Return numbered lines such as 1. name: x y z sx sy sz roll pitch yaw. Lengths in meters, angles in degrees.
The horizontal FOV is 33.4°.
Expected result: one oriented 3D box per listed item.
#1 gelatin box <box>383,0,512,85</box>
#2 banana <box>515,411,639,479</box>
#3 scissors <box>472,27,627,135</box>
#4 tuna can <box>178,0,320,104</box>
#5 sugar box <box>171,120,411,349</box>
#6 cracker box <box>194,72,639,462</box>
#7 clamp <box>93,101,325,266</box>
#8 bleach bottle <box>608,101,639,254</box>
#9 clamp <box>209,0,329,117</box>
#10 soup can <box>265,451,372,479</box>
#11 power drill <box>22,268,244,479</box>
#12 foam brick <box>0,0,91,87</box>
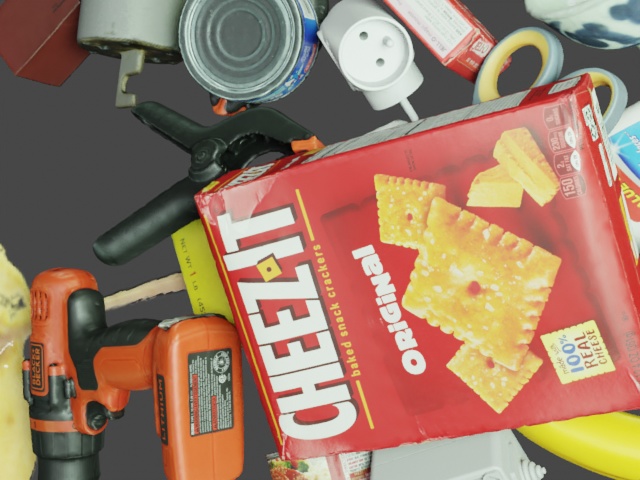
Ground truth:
1. gelatin box: 0.069 -0.135 0.636 0.030 0.073 0.089 -46 69 15
2. banana: 0.166 0.099 0.599 0.198 0.037 0.069 8 72 25
3. scissors: 0.078 -0.047 0.614 0.202 0.016 0.096 -32 60 25
4. tuna can: -0.045 -0.130 0.676 0.086 0.033 0.086 2 97 17
5. sugar box: -0.005 0.001 0.680 0.176 0.048 0.093 -24 76 24
6. cracker box: 0.058 0.021 0.571 0.214 0.072 0.164 -14 100 22
7. clamp: -0.069 -0.052 0.681 0.172 0.039 0.120 -12 64 25
8. bleach bottle: 0.207 -0.036 0.571 0.251 0.068 0.102 -27 75 25
9. clamp: -0.034 -0.186 0.708 0.165 0.036 0.210 32 103 20
10. soup can: 0.012 0.172 0.649 0.069 0.068 0.102 -20 79 23
11. power drill: -0.131 0.113 0.702 0.188 0.057 0.184 1 95 43
12. foam brick: -0.194 -0.159 0.779 0.078 0.051 0.053 -41 72 18
